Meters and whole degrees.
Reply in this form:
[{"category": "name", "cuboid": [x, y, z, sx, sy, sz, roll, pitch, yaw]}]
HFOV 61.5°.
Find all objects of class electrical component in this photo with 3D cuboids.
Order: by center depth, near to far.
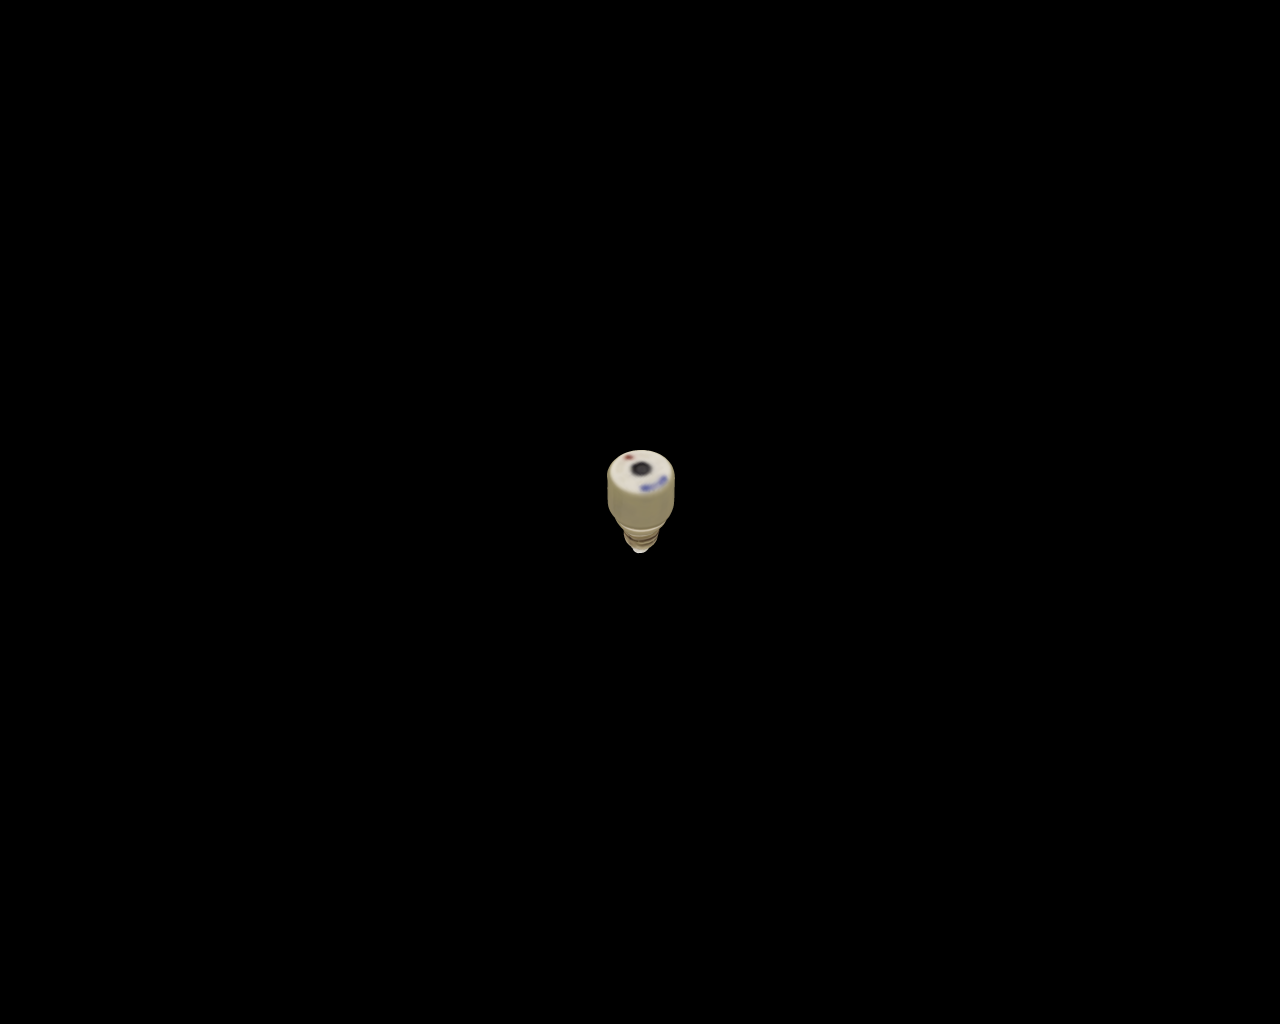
[{"category": "electrical component", "cuboid": [0.001, -0.003, 0.650, 0.040, 0.040, 0.078, 0, -43, 0]}]
